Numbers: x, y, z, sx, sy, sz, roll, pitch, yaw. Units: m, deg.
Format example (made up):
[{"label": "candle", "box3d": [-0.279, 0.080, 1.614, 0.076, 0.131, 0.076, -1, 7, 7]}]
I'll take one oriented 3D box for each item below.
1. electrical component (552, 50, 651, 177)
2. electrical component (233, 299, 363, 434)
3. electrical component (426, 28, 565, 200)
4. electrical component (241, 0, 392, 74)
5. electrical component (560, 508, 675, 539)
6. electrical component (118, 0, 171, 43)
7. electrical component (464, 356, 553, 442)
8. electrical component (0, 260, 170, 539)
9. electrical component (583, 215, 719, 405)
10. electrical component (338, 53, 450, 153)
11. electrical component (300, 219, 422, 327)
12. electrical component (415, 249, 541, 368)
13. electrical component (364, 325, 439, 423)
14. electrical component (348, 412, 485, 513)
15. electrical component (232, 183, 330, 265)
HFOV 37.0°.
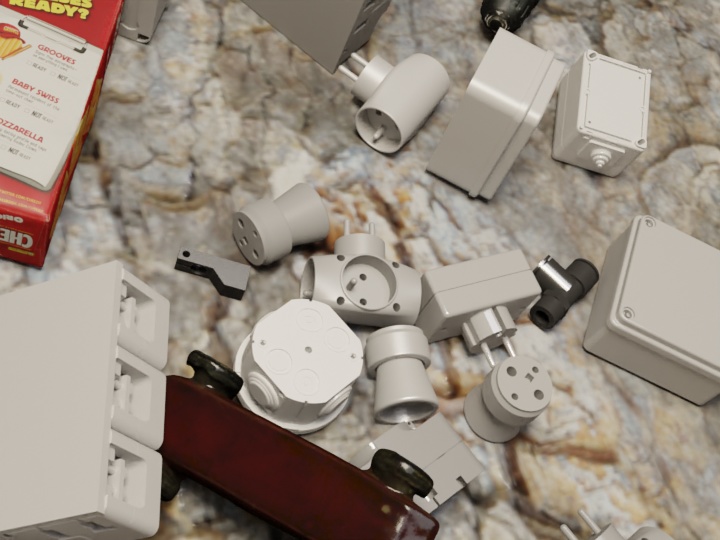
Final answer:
[{"label": "electrical component", "box3d": [0.200, -0.123, 0.899, 0.062, 0.061, 0.096, 16, 65, -11]}, {"label": "electrical component", "box3d": [-0.040, 0.063, 0.707, 0.080, 0.051, 0.080, 9, 59, -15]}, {"label": "electrical component", "box3d": [0.103, -0.117, 0.827, 0.057, 0.113, 0.078, 28, 56, 1]}, {"label": "electrical component", "box3d": [-0.018, -0.255, 0.818, 0.105, 0.186, 0.060, 40, 56, 6]}, {"label": "electrical component", "box3d": [0.165, 0.194, 0.709, 0.077, 0.044, 0.079, -32, 75, -32]}, {"label": "electrical component", "box3d": [-0.197, -0.231, 0.806, 0.113, 0.078, 0.057, 20, 59, -8]}, {"label": "electrical component", "box3d": [0.102, 0.089, 0.741, 0.045, 0.055, 0.045, 9, 59, -15]}, {"label": "electrical component", "box3d": [-0.164, 0.083, 0.626, 0.089, 0.061, 0.150, -15, 58, 21]}, {"label": "electrical component", "box3d": [0.239, 0.030, 0.824, 0.109, 0.056, 0.108, 26, 56, -4]}, {"label": "electrical component", "box3d": [0.020, -0.143, 0.852, 0.079, 0.044, 0.077, 37, 56, 4]}, {"label": "electrical component", "box3d": [0.000, 0.000, 0.760, 0.077, 0.044, 0.079, 7, 64, -16]}, {"label": "electrical component", "box3d": [0.089, 0.035, 0.772, 0.083, 0.047, 0.075, -13, 66, -26]}, {"label": "electrical component", "box3d": [0.028, 0.071, 0.731, 0.045, 0.045, 0.055, 2, 61, -19]}, {"label": "electrical component", "box3d": [0.025, 0.135, 0.689, 0.089, 0.050, 0.055, -30, 75, -31]}, {"label": "electrical component", "box3d": [-0.056, -0.032, 0.761, 0.055, 0.045, 0.045, -26, 72, -29]}]
